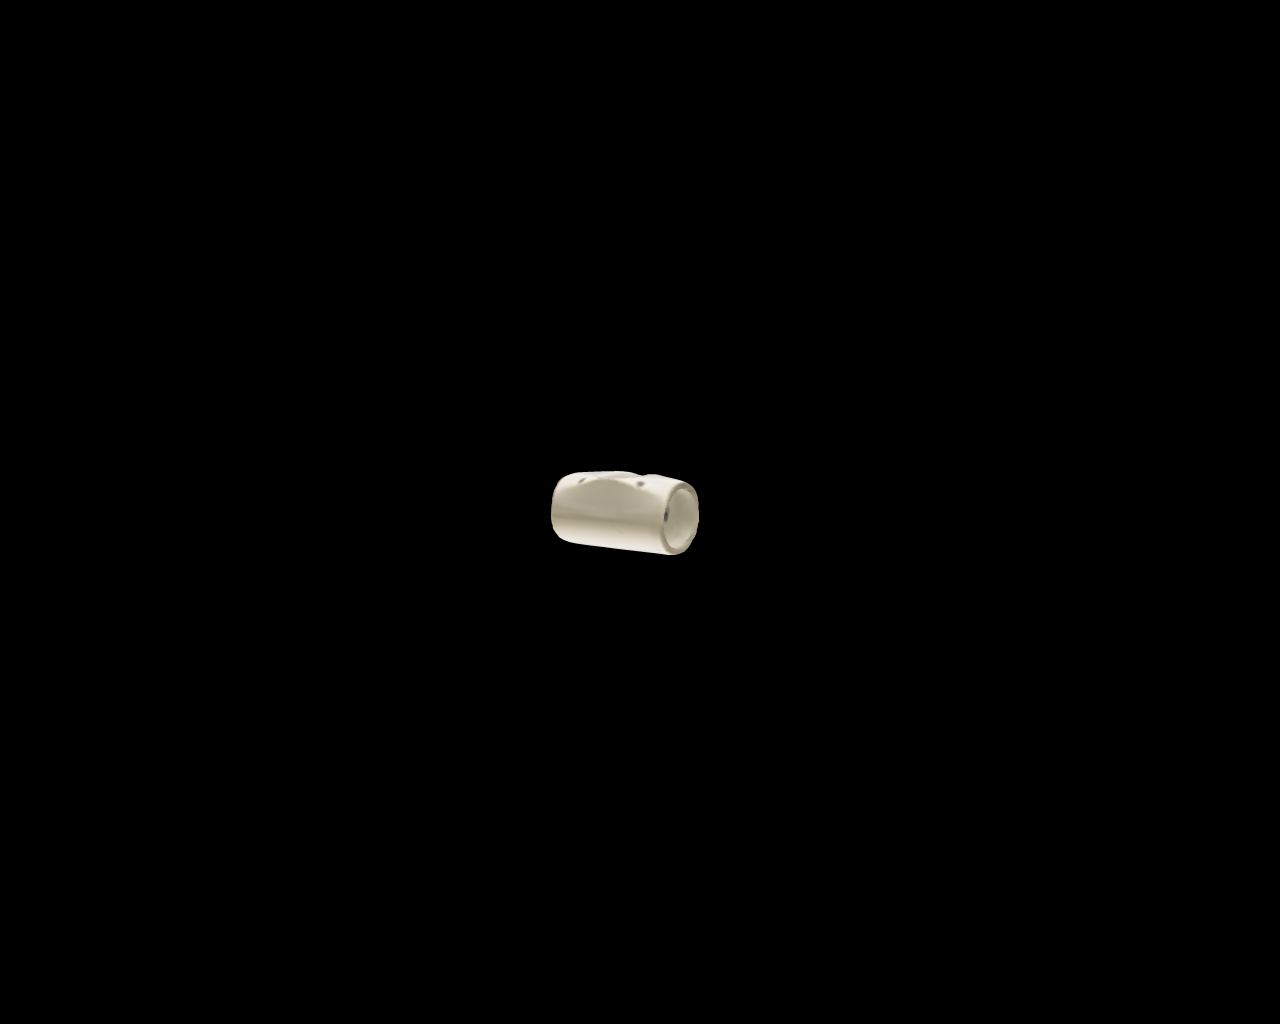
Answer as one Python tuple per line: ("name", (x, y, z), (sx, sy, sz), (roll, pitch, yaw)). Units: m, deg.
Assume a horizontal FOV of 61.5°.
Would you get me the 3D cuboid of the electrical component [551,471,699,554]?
("electrical component", (0.001, -0.003, 0.650), (0.077, 0.043, 0.079), (6, 11, 32))
